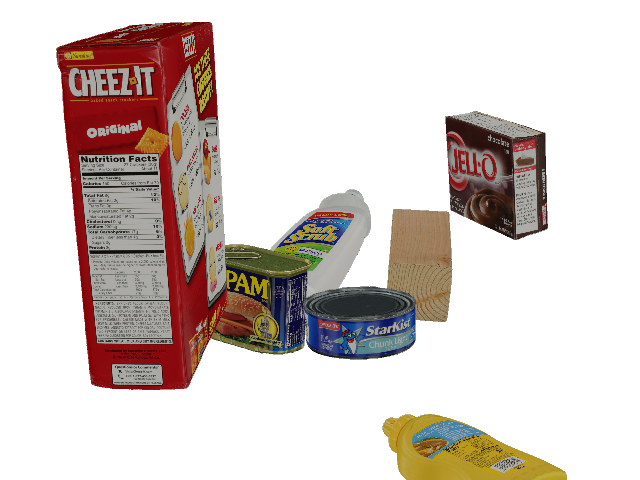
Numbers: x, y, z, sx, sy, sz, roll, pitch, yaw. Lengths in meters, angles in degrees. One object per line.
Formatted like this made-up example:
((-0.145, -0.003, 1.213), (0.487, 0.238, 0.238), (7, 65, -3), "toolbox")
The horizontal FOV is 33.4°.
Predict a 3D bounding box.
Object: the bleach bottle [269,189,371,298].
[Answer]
((-0.005, 0.007, 1.316), (0.103, 0.068, 0.250), (7, 33, 18), "bleach bottle")

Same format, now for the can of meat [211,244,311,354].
((-0.060, 0.056, 1.010), (0.102, 0.084, 0.057), (12, 17, 34), "can of meat")

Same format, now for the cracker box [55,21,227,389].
((-0.111, -0.030, 0.705), (0.072, 0.214, 0.164), (-1, 15, 5), "cracker box")

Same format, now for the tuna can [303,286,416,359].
((0.030, 0.062, 0.813), (0.086, 0.034, 0.086), (-2, 12, 0), "tuna can")

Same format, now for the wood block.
((0.148, 0.033, 1.597), (0.091, 0.090, 0.206), (4, 24, 4), "wood block")

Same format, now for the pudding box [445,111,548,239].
((0.152, -0.059, 0.933), (0.039, 0.090, 0.114), (-15, 21, -22), "pudding box")

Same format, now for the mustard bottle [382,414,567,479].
((0.130, 0.210, 1.011), (0.096, 0.058, 0.192), (-15, 24, -37), "mustard bottle")
